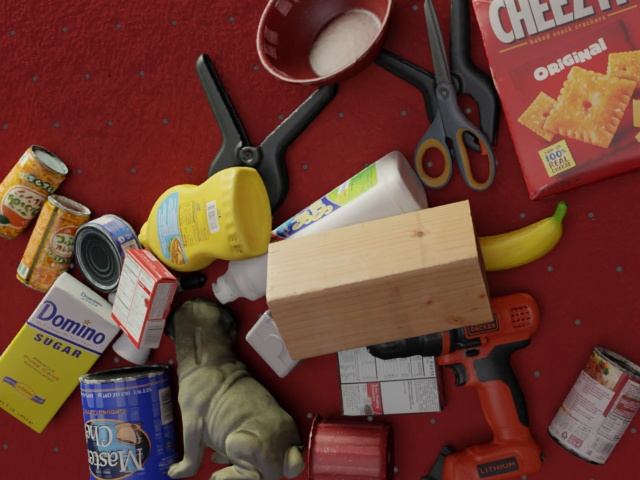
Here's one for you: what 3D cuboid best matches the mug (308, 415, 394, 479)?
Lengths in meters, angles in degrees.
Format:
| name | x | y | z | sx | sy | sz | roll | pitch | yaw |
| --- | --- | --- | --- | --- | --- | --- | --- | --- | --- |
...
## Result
| name | x | y | z | sx | sy | sz | roll | pitch | yaw |
| --- | --- | --- | --- | --- | --- | --- | --- | --- | --- |
| mug | 0.037 | 0.245 | 1.151 | 0.081 | 0.093 | 0.117 | 0 | 124 | 11 |

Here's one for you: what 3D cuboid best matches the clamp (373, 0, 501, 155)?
| name | x | y | z | sx | sy | sz | roll | pitch | yaw |
| --- | --- | --- | --- | --- | --- | --- | --- | --- | --- |
| clamp | 0.142 | -0.172 | 1.112 | 0.120 | 0.039 | 0.171 | -40 | 87 | 31 |

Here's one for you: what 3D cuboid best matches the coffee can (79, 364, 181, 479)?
| name | x | y | z | sx | sy | sz | roll | pitch | yaw |
| --- | --- | --- | --- | --- | --- | --- | --- | --- | --- |
| coffee can | -0.214 | 0.219 | 1.207 | 0.103 | 0.102 | 0.140 | -6 | 92 | 16 |

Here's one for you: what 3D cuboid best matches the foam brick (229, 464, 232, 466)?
| name | x | y | z | sx | sy | sz | roll | pitch | yaw |
| --- | --- | --- | --- | --- | --- | --- | --- | --- | --- |
| foam brick | -0.092 | 0.288 | 1.189 | 0.053 | 0.078 | 0.051 | 21 | 99 | 15 |

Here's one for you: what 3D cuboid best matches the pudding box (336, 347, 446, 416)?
| name | x | y | z | sx | sy | sz | roll | pitch | yaw |
| --- | --- | --- | --- | --- | --- | --- | --- | --- | --- |
| pudding box | 0.076 | 0.143 | 1.153 | 0.113 | 0.039 | 0.090 | -5 | 90 | 13 |

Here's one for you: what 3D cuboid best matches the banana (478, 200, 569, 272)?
| name | x | y | z | sx | sy | sz | roll | pitch | yaw |
| --- | --- | --- | --- | --- | --- | --- | --- | --- | --- |
| banana | 0.168 | 0.003 | 1.112 | 0.198 | 0.037 | 0.069 | -11 | 113 | 23 |

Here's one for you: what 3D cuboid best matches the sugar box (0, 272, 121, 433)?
| name | x | y | z | sx | sy | sz | roll | pitch | yaw |
| --- | --- | --- | --- | --- | --- | --- | --- | --- | --- |
| sugar box | -0.312 | 0.132 | 1.243 | 0.093 | 0.048 | 0.176 | 36 | 110 | -8 |

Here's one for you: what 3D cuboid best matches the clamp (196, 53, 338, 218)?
| name | x | y | z | sx | sy | sz | roll | pitch | yaw |
| --- | --- | --- | --- | --- | --- | --- | --- | --- | --- |
| clamp | -0.065 | -0.097 | 1.179 | 0.165 | 0.036 | 0.210 | 6 | 97 | 16 |

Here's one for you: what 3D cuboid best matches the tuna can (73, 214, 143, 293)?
| name | x | y | z | sx | sy | sz | roll | pitch | yaw |
| --- | --- | --- | --- | --- | --- | --- | --- | --- | --- |
| tuna can | -0.242 | 0.016 | 1.221 | 0.086 | 0.033 | 0.086 | 18 | 120 | 34 |

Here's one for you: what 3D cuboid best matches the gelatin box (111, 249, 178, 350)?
| name | x | y | z | sx | sy | sz | roll | pitch | yaw |
| --- | --- | --- | --- | --- | --- | --- | --- | --- | --- |
| gelatin box | -0.194 | 0.064 | 1.173 | 0.073 | 0.030 | 0.089 | 39 | 118 | 44 |

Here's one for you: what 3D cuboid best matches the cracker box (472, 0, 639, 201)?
| name | x | y | z | sx | sy | sz | roll | pitch | yaw |
| --- | --- | --- | --- | --- | --- | --- | --- | --- | --- |
| cracker box | 0.261 | -0.163 | 1.064 | 0.164 | 0.072 | 0.214 | -17 | 88 | 16 |

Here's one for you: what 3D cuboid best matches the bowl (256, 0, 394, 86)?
| name | x | y | z | sx | sy | sz | roll | pitch | yaw |
| --- | --- | --- | --- | --- | --- | --- | --- | --- | --- |
| bowl | 0.015 | -0.220 | 1.121 | 0.162 | 0.055 | 0.162 | -13 | 60 | 24 |

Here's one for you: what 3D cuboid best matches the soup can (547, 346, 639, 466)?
| name | x | y | z | sx | sy | sz | roll | pitch | yaw |
| --- | --- | --- | --- | --- | --- | --- | --- | --- | --- |
| soup can | 0.283 | 0.168 | 1.079 | 0.068 | 0.068 | 0.102 | 30 | 101 | 12 |

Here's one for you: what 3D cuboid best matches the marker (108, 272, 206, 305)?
| name | x | y | z | sx | sy | sz | roll | pitch | yaw |
| --- | --- | --- | --- | --- | --- | --- | --- | --- | --- |
| marker | -0.187 | 0.058 | 1.233 | 0.121 | 0.020 | 0.020 | -13 | 89 | 16 |

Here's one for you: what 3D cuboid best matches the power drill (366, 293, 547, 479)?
| name | x | y | z | sx | sy | sz | roll | pitch | yaw |
| --- | --- | --- | --- | --- | --- | --- | --- | --- | --- |
| power drill | 0.148 | 0.156 | 1.097 | 0.184 | 0.057 | 0.187 | -10 | 93 | -6 |

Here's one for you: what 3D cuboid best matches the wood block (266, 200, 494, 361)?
| name | x | y | z | sx | sy | sz | roll | pitch | yaw |
| --- | --- | --- | --- | --- | --- | --- | --- | --- | --- |
| wood block | 0.058 | 0.041 | 1.057 | 0.206 | 0.091 | 0.090 | -12 | 130 | 11 |

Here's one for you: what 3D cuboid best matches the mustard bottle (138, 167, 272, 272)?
| name | x | y | z | sx | sy | sz | roll | pitch | yaw |
| --- | --- | --- | --- | --- | --- | --- | --- | --- | --- |
| mustard bottle | -0.137 | -0.015 | 1.171 | 0.192 | 0.058 | 0.096 | -13 | 84 | 43 |

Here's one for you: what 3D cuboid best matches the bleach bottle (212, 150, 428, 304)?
| name | x | y | z | sx | sy | sz | roll | pitch | yaw |
| --- | --- | --- | --- | --- | --- | --- | --- | --- | --- |
| bleach bottle | -0.007 | 0.001 | 1.136 | 0.251 | 0.102 | 0.068 | -30 | 110 | 16 |

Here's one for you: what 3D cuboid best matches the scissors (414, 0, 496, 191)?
| name | x | y | z | sx | sy | sz | roll | pitch | yaw |
| --- | --- | --- | --- | --- | --- | --- | --- | --- | --- |
| scissors | 0.117 | -0.138 | 1.103 | 0.096 | 0.016 | 0.202 | -23 | 96 | 32 |
